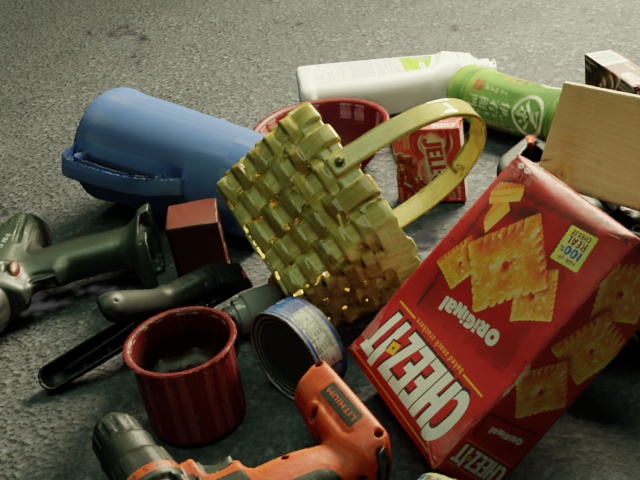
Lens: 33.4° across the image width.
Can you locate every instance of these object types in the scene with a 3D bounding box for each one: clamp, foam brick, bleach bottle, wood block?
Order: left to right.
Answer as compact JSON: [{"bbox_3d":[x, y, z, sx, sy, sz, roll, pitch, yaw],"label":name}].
[{"bbox_3d":[-0.151,0.069,0.963,0.209,0.036,0.165,-20,-15,-48],"label":"clamp"},{"bbox_3d":[-0.119,0.006,1.060,0.051,0.078,0.053,-11,31,1],"label":"foam brick"},{"bbox_3d":[0.099,-0.194,1.343,0.251,0.068,0.102,-8,32,-1],"label":"bleach bottle"},{"bbox_3d":[0.214,-0.057,1.106,0.120,0.039,0.171,-3,28,-1],"label":"clamp"},{"bbox_3d":[0.291,-0.060,0.861,0.090,0.091,0.206,9,9,-42],"label":"wood block"}]

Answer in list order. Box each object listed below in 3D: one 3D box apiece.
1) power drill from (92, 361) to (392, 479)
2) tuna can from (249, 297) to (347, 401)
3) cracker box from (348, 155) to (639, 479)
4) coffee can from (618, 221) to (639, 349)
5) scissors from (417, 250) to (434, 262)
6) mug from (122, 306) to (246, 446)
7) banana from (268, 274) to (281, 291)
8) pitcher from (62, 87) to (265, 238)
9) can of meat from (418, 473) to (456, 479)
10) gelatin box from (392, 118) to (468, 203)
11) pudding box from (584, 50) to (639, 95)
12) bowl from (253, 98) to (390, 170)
[{"bbox_3d":[-0.057,0.163,0.784,0.187,0.057,0.185,-26,48,-21],"label":"power drill"},{"bbox_3d":[-0.018,0.091,0.883,0.033,0.086,0.086,-31,37,-34],"label":"tuna can"},{"bbox_3d":[0.136,0.057,0.800,0.214,0.072,0.164,-49,33,7],"label":"cracker box"},{"bbox_3d":[0.245,0.035,0.882,0.141,0.103,0.102,11,37,32],"label":"coffee can"},{"bbox_3d":[0.102,0.032,1.013,0.201,0.016,0.096,-17,36,-1],"label":"scissors"},{"bbox_3d":[-0.101,0.107,0.882,0.093,0.081,0.117,8,35,26],"label":"mug"},{"bbox_3d":[0.009,-0.006,1.086,0.070,0.037,0.197,-21,20,29],"label":"banana"},{"bbox_3d":[-0.150,-0.078,1.159,0.243,0.145,0.149,18,68,34],"label":"pitcher"},{"bbox_3d":[0.083,0.206,0.693,0.102,0.057,0.083,17,37,36],"label":"can of meat"},{"bbox_3d":[0.116,-0.083,1.126,0.073,0.089,0.030,-1,32,14],"label":"gelatin box"},{"bbox_3d":[0.331,-0.150,1.174,0.039,0.090,0.113,-12,30,-7],"label":"pudding box"},{"bbox_3d":[0.003,-0.107,1.231,0.162,0.055,0.162,-7,31,4],"label":"bowl"}]
